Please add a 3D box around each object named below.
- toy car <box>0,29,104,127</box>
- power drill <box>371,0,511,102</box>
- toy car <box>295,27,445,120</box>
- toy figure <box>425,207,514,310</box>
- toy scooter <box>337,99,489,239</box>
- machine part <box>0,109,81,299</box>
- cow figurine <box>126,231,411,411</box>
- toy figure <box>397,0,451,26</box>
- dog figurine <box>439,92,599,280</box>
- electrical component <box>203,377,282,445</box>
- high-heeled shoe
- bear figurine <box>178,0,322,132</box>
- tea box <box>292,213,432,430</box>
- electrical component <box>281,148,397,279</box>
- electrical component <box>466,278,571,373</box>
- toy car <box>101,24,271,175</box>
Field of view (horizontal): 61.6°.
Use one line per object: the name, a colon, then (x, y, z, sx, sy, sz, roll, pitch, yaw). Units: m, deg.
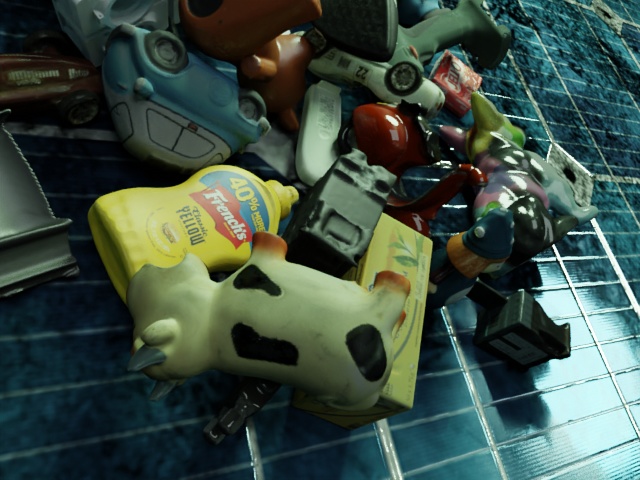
toy car: (-0.279, -0.129, 0.443, 0.202, 0.053, 0.089, -22, 73, -37)
power drill: (0.152, -0.249, 0.737, 0.207, 0.086, 0.232, -23, 69, -12)
toy car: (0.053, -0.199, 0.642, 0.202, 0.056, 0.073, 27, 13, 16)
toy figure: (0.143, 0.021, 0.539, 0.058, 0.154, 0.064, 32, 50, -9)
toy scooter: (0.100, -0.077, 0.573, 0.075, 0.135, 0.184, -2, 71, -54)
machine part: (-0.239, -0.027, 0.401, 0.084, 0.039, 0.138, -20, 93, -34)
cow figurine: (-0.044, 0.063, 0.376, 0.195, 0.085, 0.127, 17, 55, 9)
toy figure: (0.125, -0.399, 0.829, 0.089, 0.082, 0.180, -24, 80, -38)
dog figurine: (0.224, -0.078, 0.685, 0.191, 0.108, 0.219, -23, 72, -35)
electrical component: (-0.052, 0.119, 0.423, 0.021, 0.063, 0.094, 47, 49, 1)
high-heeled shoe: (0.059, -0.236, 0.594, 0.145, 0.086, 0.249, 31, 34, -45)
bear figurine: (-0.046, -0.197, 0.534, 0.195, 0.132, 0.120, 22, 42, -65)
tea box: (0.041, 0.071, 0.486, 0.068, 0.098, 0.170, 27, 51, -16)
electrical component: (-0.001, -0.001, 0.479, 0.058, 0.134, 0.115, 35, 49, -7)
electrical component: (0.207, 0.091, 0.590, 0.119, 0.075, 0.048, 34, 50, -15)
toy car: (-0.134, -0.113, 0.498, 0.161, 0.109, 0.103, 29, 76, -28)
